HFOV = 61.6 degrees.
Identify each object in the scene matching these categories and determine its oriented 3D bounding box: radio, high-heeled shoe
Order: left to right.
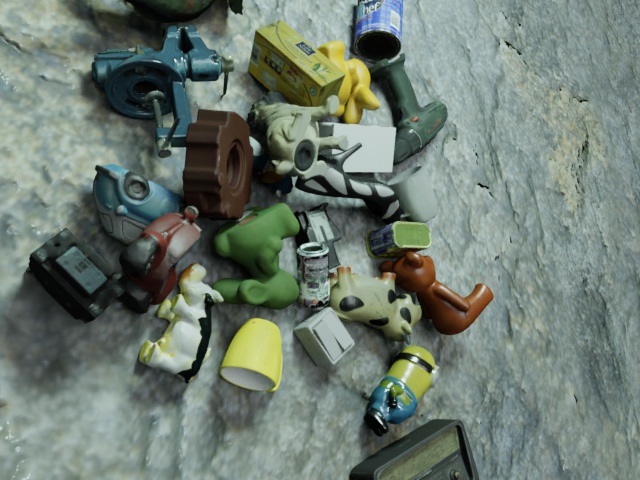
[{"bbox_3d":[0.059,-0.071,1.004,0.145,0.086,0.248,-39,127,-6],"label":"high-heeled shoe"},{"bbox_3d":[0.174,0.418,0.947,0.229,0.073,0.131,-15,84,-34],"label":"radio"}]

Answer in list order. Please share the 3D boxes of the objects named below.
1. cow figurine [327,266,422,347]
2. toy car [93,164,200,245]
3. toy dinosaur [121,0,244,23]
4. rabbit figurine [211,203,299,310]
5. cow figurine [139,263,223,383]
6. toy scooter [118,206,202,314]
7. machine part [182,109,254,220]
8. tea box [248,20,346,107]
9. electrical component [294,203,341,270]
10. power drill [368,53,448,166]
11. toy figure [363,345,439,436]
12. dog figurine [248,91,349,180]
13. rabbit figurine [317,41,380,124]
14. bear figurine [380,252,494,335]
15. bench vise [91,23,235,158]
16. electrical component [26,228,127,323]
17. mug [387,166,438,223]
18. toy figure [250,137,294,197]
[{"bbox_3d":[0.104,0.124,0.983,0.195,0.085,0.127,12,72,-26],"label":"cow figurine"},{"bbox_3d":[-0.268,-0.041,0.794,0.161,0.109,0.103,31,86,-39],"label":"toy car"},{"bbox_3d":[-0.238,-0.426,0.884,0.192,0.131,0.405,44,52,-9],"label":"toy dinosaur"},{"bbox_3d":[-0.090,0.045,0.866,0.159,0.121,0.170,-41,114,-42],"label":"rabbit figurine"},{"bbox_3d":[-0.192,0.122,0.805,0.098,0.068,0.167,33,64,-27],"label":"cow figurine"},{"bbox_3d":[-0.222,0.021,0.750,0.075,0.183,0.135,35,55,0],"label":"toy scooter"},{"bbox_3d":[-0.148,-0.111,0.816,0.056,0.179,0.179,3,69,10],"label":"machine part"},{"bbox_3d":[-0.045,-0.303,0.972,0.170,0.098,0.068,44,55,12],"label":"tea box"},{"bbox_3d":[-0.002,-0.003,0.975,0.075,0.048,0.119,-22,89,-34],"label":"electrical component"},{"bbox_3d":[0.174,-0.285,1.152,0.232,0.086,0.207,-33,91,-36],"label":"power drill"},{"bbox_3d":[0.147,0.267,0.973,0.180,0.082,0.089,-36,99,-32],"label":"toy figure"},{"bbox_3d":[-0.073,-0.177,0.911,0.172,0.191,0.121,-37,130,-40],"label":"dog figurine"},{"bbox_3d":[0.052,-0.312,1.064,0.162,0.122,0.173,54,37,-1],"label":"rabbit figurine"},{"bbox_3d":[0.224,0.087,1.055,0.196,0.120,0.132,51,52,-4],"label":"bear figurine"},{"bbox_3d":[-0.232,-0.227,0.838,0.223,0.128,0.241,-2,59,-25],"label":"bench vise"},{"bbox_3d":[-0.320,0.049,0.704,0.115,0.134,0.058,46,57,-11],"label":"electrical component"},{"bbox_3d":[0.188,-0.082,1.105,0.109,0.081,0.107,-35,102,-16],"label":"mug"},{"bbox_3d":[-0.105,-0.133,0.942,0.154,0.058,0.064,32,71,-22],"label":"toy figure"}]
